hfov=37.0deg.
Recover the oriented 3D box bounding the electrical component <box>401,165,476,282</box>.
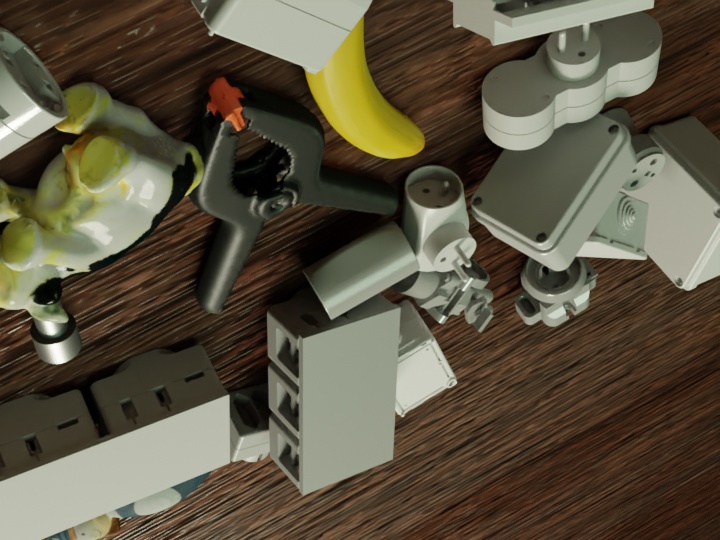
[{"bbox_3d":[0.062,-0.026,0.812,0.044,0.079,0.077,-22,147,-17],"label":"electrical component"}]

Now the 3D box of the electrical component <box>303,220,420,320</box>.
[{"bbox_3d":[0.000,0.000,0.819,0.077,0.043,0.079,-30,180,-4],"label":"electrical component"}]

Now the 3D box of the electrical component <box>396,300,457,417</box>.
[{"bbox_3d":[0.035,0.072,0.948,0.062,0.061,0.096,-32,141,-1],"label":"electrical component"}]

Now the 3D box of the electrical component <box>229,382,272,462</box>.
[{"bbox_3d":[-0.092,0.141,0.938,0.066,0.047,0.076,-11,143,-31],"label":"electrical component"}]

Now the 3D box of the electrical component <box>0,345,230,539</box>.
[{"bbox_3d":[-0.197,0.132,0.819,0.186,0.060,0.105,-19,146,-20],"label":"electrical component"}]

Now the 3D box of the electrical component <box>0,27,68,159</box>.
[{"bbox_3d":[-0.183,-0.085,0.538,0.047,0.055,0.055,-33,149,9],"label":"electrical component"}]

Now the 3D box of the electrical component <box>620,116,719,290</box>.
[{"bbox_3d":[0.286,-0.058,0.937,0.056,0.108,0.108,-20,147,-24],"label":"electrical component"}]

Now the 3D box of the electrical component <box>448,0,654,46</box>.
[{"bbox_3d":[0.120,-0.185,0.657,0.121,0.079,0.063,-18,123,-23],"label":"electrical component"}]

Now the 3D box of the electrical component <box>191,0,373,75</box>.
[{"bbox_3d":[-0.049,-0.153,0.555,0.096,0.061,0.061,10,129,-48],"label":"electrical component"}]

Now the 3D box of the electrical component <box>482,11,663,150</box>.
[{"bbox_3d":[0.148,-0.144,0.749,0.138,0.052,0.073,-27,149,-9],"label":"electrical component"}]

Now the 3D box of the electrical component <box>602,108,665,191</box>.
[{"bbox_3d":[0.214,-0.097,0.870,0.045,0.055,0.045,-23,147,-16],"label":"electrical component"}]

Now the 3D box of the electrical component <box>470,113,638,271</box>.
[{"bbox_3d":[0.145,-0.067,0.803,0.113,0.078,0.057,-56,150,-2],"label":"electrical component"}]

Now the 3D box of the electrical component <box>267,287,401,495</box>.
[{"bbox_3d":[-0.024,0.091,0.866,0.089,0.062,0.150,-16,124,-29],"label":"electrical component"}]

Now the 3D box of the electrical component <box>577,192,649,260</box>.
[{"bbox_3d":[0.180,-0.040,0.886,0.100,0.100,0.048,12,84,-49],"label":"electrical component"}]

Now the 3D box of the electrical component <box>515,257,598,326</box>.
[{"bbox_3d":[0.180,0.012,0.990,0.078,0.058,0.057,-30,151,-3],"label":"electrical component"}]
